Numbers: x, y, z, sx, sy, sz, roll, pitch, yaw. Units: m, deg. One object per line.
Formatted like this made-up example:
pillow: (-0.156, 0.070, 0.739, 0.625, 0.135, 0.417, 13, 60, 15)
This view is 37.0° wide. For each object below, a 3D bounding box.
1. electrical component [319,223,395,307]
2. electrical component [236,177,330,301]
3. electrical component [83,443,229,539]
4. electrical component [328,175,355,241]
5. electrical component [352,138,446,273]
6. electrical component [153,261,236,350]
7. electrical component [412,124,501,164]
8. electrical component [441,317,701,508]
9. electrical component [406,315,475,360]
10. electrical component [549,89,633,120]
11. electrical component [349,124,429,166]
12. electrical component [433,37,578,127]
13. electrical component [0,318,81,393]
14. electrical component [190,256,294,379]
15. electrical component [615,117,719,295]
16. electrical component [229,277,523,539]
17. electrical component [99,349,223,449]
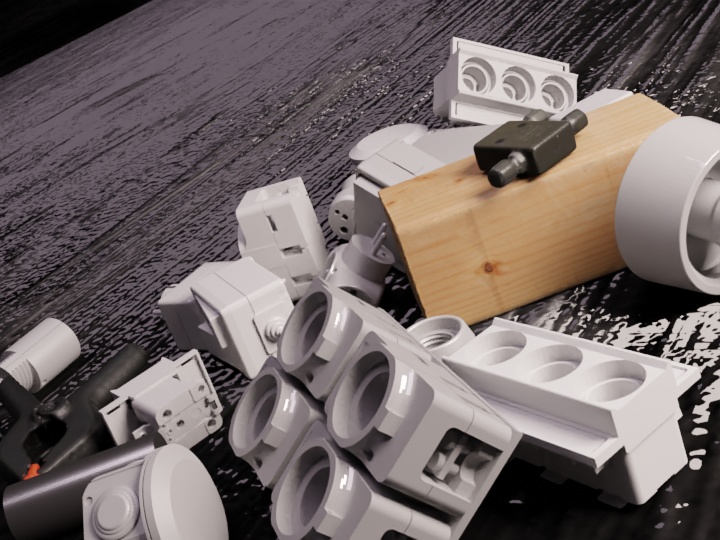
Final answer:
electrical component: (0.000, 0.000, 0.809, 0.079, 0.044, 0.077, -59, 10, 23)
electrical component: (-0.064, -0.022, 0.887, 0.056, 0.089, 0.050, -14, 23, 15)
electrical component: (-0.108, 0.138, 0.578, 0.051, 0.080, 0.080, -21, 22, 14)
electrical component: (-0.002, -0.056, 0.970, 0.045, 0.045, 0.055, -11, 25, 22)
electrical component: (0.031, -0.044, 0.861, 0.062, 0.096, 0.061, 33, 51, 27)
electrical component: (-0.139, 0.030, 0.890, 0.077, 0.047, 0.066, -3, 29, 37)
electrical component: (0.080, -0.078, 0.932, 0.109, 0.056, 0.109, 1, 31, 43)
electrical component: (0.106, 0.072, 0.562, 0.079, 0.063, 0.121, -33, 25, -27)
electrical component: (0.051, 0.061, 0.644, 0.066, 0.055, 0.048, -26, 23, -12)
electrical component: (0.215, -0.119, 0.922, 0.066, 0.047, 0.077, -29, 24, -18)
electrical component: (0.034, -0.106, 1.044, 0.080, 0.051, 0.080, -18, 23, 8)
electrical component: (0.134, -0.161, 1.000, 0.121, 0.078, 0.063, 8, -17, -20)
electrical component: (-0.277, 0.080, 0.900, 0.043, 0.043, 0.081, -4, 28, 35)
electrical component: (-0.084, 0.038, 0.804, 0.061, 0.061, 0.096, -28, 24, -17)
electrical component: (0.217, -0.036, 0.662, 0.108, 0.108, 0.060, -31, 30, -23)
electrical component: (-0.006, 0.082, 0.572, 0.105, 0.060, 0.186, -59, 25, 4)
electrical component: (-0.132, 0.096, 0.742, 0.081, 0.042, 0.064, -35, 30, -29)
